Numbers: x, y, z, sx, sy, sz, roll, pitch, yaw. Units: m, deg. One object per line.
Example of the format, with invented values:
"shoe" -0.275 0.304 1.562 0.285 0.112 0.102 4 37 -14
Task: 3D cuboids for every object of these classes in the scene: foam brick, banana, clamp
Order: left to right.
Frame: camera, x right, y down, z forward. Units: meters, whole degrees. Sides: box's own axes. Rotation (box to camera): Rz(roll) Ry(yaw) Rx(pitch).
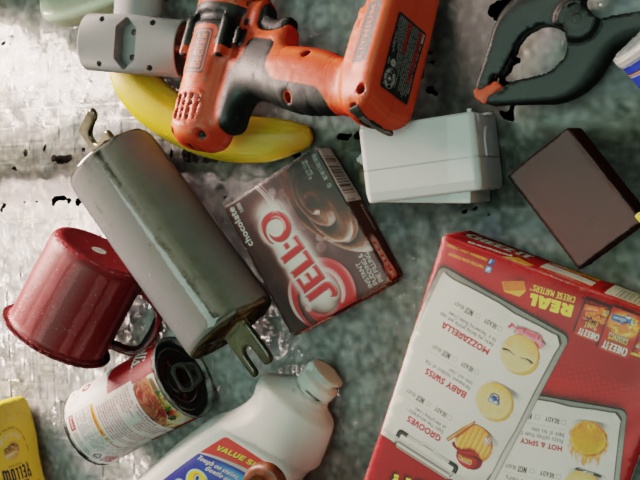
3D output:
"banana" -0.098 -0.103 0.819 0.198 0.037 0.070 35 107 18
"foam brick" 0.169 -0.028 0.696 0.051 0.052 0.078 -40 78 21
"clamp" 0.179 -0.138 0.693 0.120 0.039 0.172 48 110 17

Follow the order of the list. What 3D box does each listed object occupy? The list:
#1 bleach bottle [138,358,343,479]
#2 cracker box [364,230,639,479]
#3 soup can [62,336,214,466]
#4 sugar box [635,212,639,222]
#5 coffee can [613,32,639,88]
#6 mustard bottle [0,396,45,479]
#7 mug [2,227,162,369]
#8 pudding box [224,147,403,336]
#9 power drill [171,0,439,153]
"bleach bottle" -0.079 0.181 0.818 0.102 0.068 0.251 45 107 12
"cracker box" 0.133 0.120 0.714 0.164 0.072 0.214 21 103 22
"soup can" -0.143 0.128 0.839 0.102 0.068 0.068 -30 81 24
"sugar box" 0.264 0.041 0.637 0.048 0.093 0.176 -38 78 22
"coffee can" 0.254 -0.084 0.611 0.103 0.102 0.140 -40 91 21
"mustard bottle" -0.260 0.232 0.883 0.058 0.096 0.191 -18 86 24
"mug" -0.180 0.048 0.845 0.117 0.093 0.081 29 101 -7
"pudding box" -0.005 0.001 0.784 0.090 0.039 0.113 -31 81 23
"power drill" -0.013 -0.146 0.736 0.188 0.057 0.184 7 81 39
